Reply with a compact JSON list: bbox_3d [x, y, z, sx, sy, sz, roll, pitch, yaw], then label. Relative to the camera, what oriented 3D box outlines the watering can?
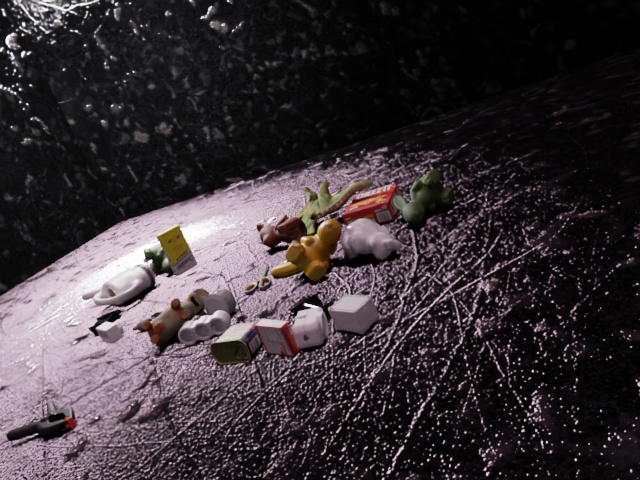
[{"bbox_3d":[-0.765,0.178,1.963,0.346,0.103,0.228,-2,24,47],"label":"watering can"}]

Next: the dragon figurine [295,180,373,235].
[{"bbox_3d":[0.006,-0.093,1.849,0.407,0.121,0.247,-11,46,51],"label":"dragon figurine"}]

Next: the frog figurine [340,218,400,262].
[{"bbox_3d":[0.136,-0.002,1.405,0.138,0.123,0.158,-8,-3,-26],"label":"frog figurine"}]
